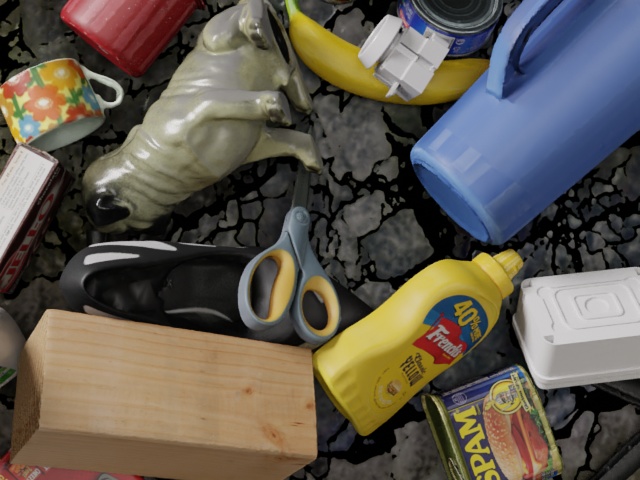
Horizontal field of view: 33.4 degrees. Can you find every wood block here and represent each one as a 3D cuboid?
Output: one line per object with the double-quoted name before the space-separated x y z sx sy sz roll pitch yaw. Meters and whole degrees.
"wood block" -0.115 0.122 0.794 0.205 0.091 0.090 11 58 -24

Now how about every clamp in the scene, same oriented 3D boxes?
"clamp" 0.284 0.158 0.899 0.171 0.039 0.120 2 85 -5

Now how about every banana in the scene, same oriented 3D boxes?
"banana" 0.055 -0.150 0.900 0.197 0.037 0.069 19 84 -4

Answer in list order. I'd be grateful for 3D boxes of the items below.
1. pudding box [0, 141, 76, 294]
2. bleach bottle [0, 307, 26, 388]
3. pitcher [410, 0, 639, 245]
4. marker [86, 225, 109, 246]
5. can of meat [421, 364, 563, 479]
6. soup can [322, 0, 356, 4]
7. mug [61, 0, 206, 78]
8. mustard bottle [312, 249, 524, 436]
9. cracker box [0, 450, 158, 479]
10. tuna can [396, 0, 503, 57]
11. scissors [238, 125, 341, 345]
"pudding box" -0.238 -0.014 0.836 0.039 0.090 0.113 26 83 -3
"bleach bottle" -0.272 0.087 0.744 0.102 0.251 0.068 -32 89 -7
"pitcher" 0.188 -0.118 0.862 0.243 0.145 0.149 -43 92 -4
"marker" -0.183 0.047 0.872 0.020 0.020 0.121 1 86 -6
"can of meat" 0.141 0.161 0.877 0.084 0.057 0.102 -19 89 -10
"soup can" 0.020 -0.240 0.871 0.068 0.102 0.068 0 86 -5
"mug" -0.161 -0.192 0.864 0.117 0.093 0.081 37 88 29
"mustard bottle" 0.087 0.071 0.863 0.191 0.058 0.096 -38 135 -8
"cracker box" -0.179 0.254 0.832 0.213 0.072 0.164 42 84 -2
"tuna can" 0.110 -0.199 0.897 0.086 0.034 0.086 4 65 -10
"scissors" -0.006 0.001 0.857 0.096 0.016 0.201 38 50 -16
